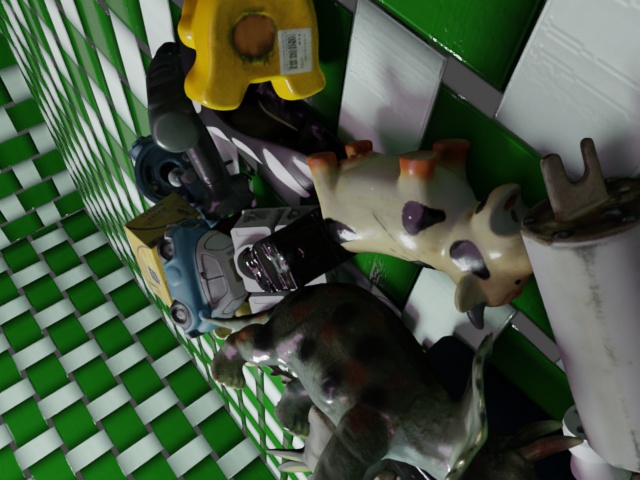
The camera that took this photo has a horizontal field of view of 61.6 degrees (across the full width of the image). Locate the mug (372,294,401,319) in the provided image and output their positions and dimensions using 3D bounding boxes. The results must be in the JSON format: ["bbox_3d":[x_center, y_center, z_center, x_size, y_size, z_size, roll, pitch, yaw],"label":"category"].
[{"bbox_3d":[0.052,0.117,0.663,0.110,0.081,0.107,54,166,32],"label":"mug"}]

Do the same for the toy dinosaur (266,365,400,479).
[{"bbox_3d":[0.024,0.311,0.803,0.199,0.105,0.470,4,136,15],"label":"toy dinosaur"}]

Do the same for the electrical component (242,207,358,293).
[{"bbox_3d":[-0.001,-0.002,0.542,0.058,0.134,0.115,62,155,-6],"label":"electrical component"}]

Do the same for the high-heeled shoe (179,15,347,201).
[{"bbox_3d":[-0.062,-0.143,0.549,0.248,0.086,0.145,53,160,-11],"label":"high-heeled shoe"}]

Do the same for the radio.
[{"bbox_3d":[0.159,0.212,0.501,0.230,0.131,0.073,42,152,31],"label":"radio"}]

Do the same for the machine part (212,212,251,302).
[{"bbox_3d":[-0.083,0.062,0.842,0.202,0.087,0.200,24,140,49],"label":"machine part"}]

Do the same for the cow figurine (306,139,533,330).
[{"bbox_3d":[0.084,-0.012,0.416,0.195,0.085,0.127,11,120,42],"label":"cow figurine"}]

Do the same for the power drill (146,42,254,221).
[{"bbox_3d":[-0.160,-0.143,0.715,0.232,0.086,0.207,-109,2,-56],"label":"power drill"}]

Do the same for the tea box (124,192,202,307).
[{"bbox_3d":[-0.229,0.020,0.840,0.068,0.098,0.169,37,148,23],"label":"tea box"}]

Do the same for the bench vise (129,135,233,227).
[{"bbox_3d":[-0.224,-0.083,0.900,0.223,0.129,0.241,61,160,-16],"label":"bench vise"}]

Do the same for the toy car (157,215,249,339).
[{"bbox_3d":[-0.143,0.045,0.720,0.103,0.109,0.161,-7,101,22],"label":"toy car"}]

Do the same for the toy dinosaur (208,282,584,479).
[{"bbox_3d":[0.024,0.109,0.470,0.405,0.192,0.131,40,178,43],"label":"toy dinosaur"}]

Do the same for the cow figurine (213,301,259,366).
[{"bbox_3d":[-0.140,0.122,0.836,0.167,0.068,0.098,59,162,5],"label":"cow figurine"}]

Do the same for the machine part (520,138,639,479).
[{"bbox_3d":[0.183,0.053,0.327,0.079,0.079,0.243,8,127,60],"label":"machine part"}]

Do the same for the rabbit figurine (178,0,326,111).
[{"bbox_3d":[-0.082,-0.208,0.479,0.173,0.122,0.162,-124,18,-55],"label":"rabbit figurine"}]
